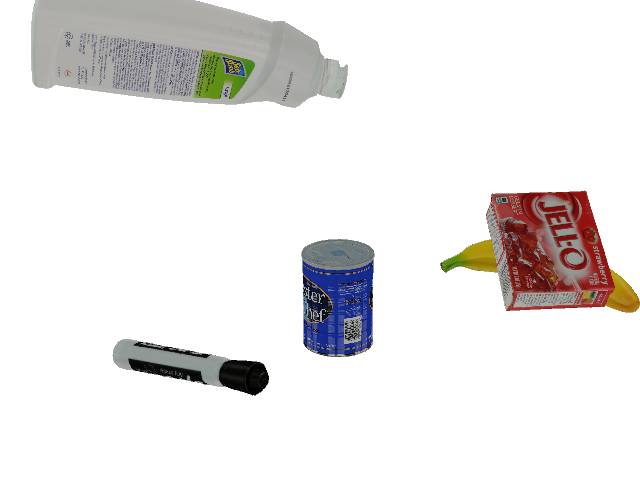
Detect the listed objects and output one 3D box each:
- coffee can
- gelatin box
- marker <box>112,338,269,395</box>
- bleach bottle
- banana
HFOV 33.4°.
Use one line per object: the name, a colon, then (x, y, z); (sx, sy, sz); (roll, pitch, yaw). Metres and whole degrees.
coffee can: (0.025, 0.081, 1.524); (0.103, 0.140, 0.103); (-1, 21, 0)
gelatin box: (0.164, 0.006, 0.769); (0.073, 0.089, 0.030); (-2, -35, -5)
marker: (-0.077, 0.074, 0.631); (0.121, 0.020, 0.020); (4, 3, 40)
bleach bottle: (-0.104, -0.150, 0.872); (0.250, 0.068, 0.103); (10, -31, -8)
banana: (0.224, 0.031, 1.063); (0.198, 0.037, 0.069); (10, 47, 26)
